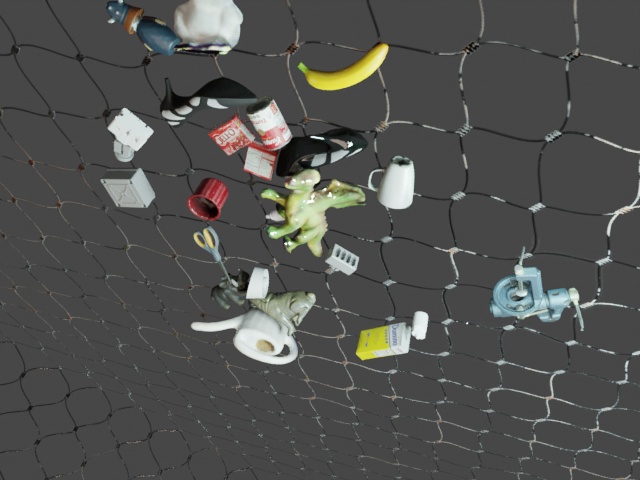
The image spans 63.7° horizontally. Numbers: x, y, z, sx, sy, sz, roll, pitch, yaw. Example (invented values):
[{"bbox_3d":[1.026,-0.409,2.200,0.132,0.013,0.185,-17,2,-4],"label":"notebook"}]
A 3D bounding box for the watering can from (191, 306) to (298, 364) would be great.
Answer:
[{"bbox_3d":[-0.228,0.287,1.690,0.347,0.229,0.102,23,120,-1],"label":"watering can"}]

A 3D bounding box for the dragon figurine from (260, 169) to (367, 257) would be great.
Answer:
[{"bbox_3d":[0.004,-0.065,1.300,0.241,0.124,0.405,-17,152,22],"label":"dragon figurine"}]

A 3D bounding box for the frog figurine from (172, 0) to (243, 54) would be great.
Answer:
[{"bbox_3d":[-0.220,-0.447,1.004,0.137,0.123,0.158,8,102,25],"label":"frog figurine"}]
